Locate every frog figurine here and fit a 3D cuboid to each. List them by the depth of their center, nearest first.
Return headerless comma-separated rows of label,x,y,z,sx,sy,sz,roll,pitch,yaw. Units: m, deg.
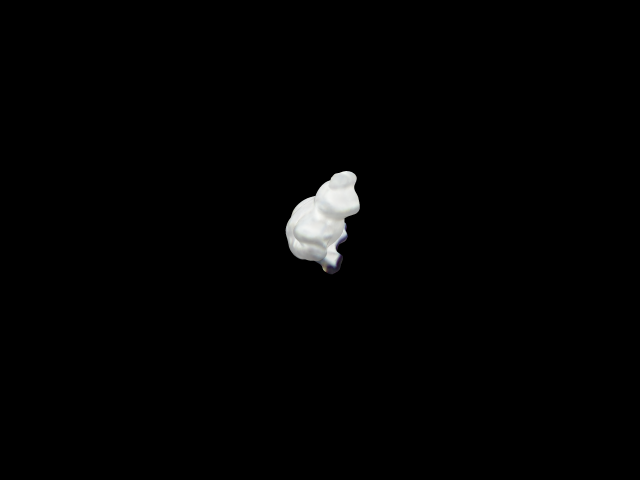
frog figurine,0.003,-0.043,0.850,0.123,0.155,0.140,22,50,20
